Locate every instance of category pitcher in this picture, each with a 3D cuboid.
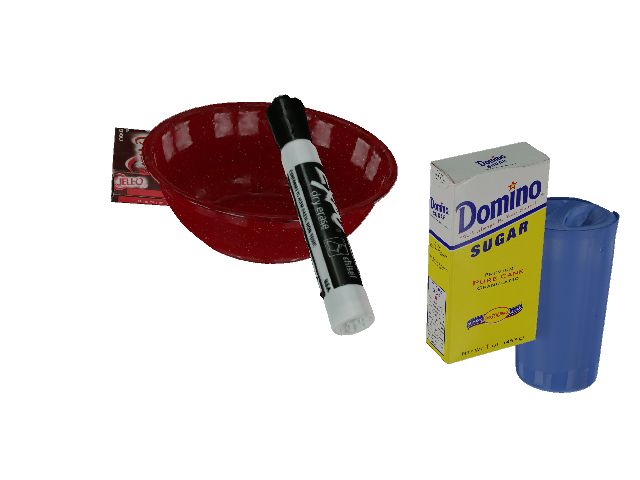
[{"bbox_3d":[0.305,0.074,1.395,0.149,0.243,0.144,4,21,15],"label":"pitcher"}]

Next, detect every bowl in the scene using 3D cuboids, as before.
[{"bbox_3d":[-0.033,-0.032,0.684,0.162,0.055,0.162,5,30,-3],"label":"bowl"}]

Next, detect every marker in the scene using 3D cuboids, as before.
[{"bbox_3d":[-0.002,-0.015,0.476,0.020,0.121,0.020,-14,-28,-8],"label":"marker"}]

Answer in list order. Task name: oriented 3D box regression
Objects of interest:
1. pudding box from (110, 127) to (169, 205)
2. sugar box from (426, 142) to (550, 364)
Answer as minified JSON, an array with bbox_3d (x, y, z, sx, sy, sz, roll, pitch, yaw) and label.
[{"bbox_3d":[-0.159,-0.072,1.045,0.090,0.039,0.113,5,24,-12],"label":"pudding box"},{"bbox_3d":[0.139,0.012,0.897,0.093,0.176,0.048,-14,33,-20],"label":"sugar box"}]
